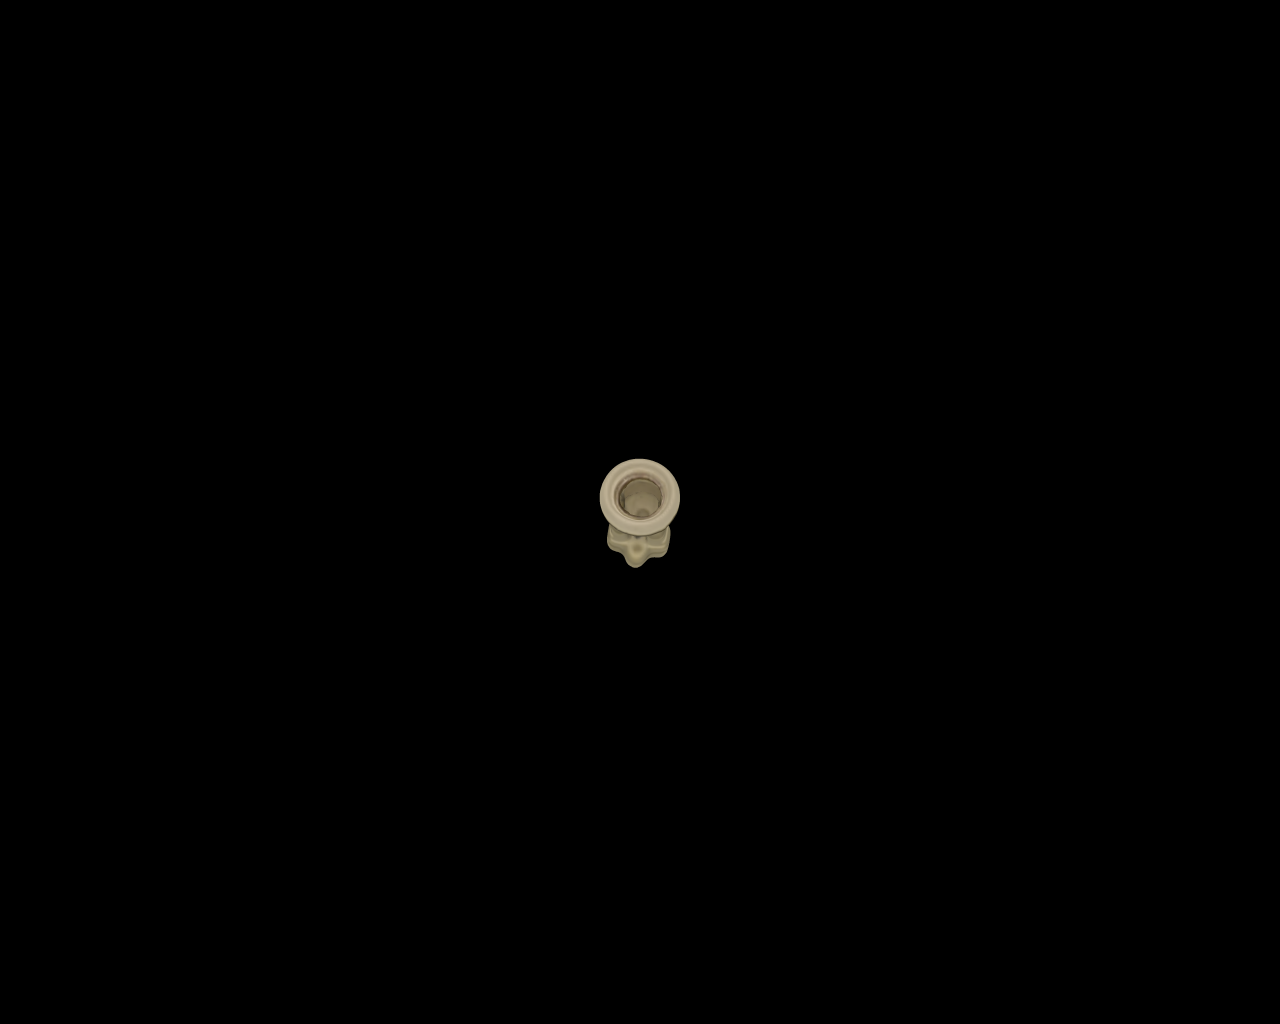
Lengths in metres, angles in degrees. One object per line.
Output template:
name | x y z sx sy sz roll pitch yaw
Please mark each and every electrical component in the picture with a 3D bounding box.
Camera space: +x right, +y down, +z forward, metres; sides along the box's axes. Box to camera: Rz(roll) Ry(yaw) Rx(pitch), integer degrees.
electrical component | 0.001 -0.003 0.650 0.048 0.066 0.055 7 -19 2
